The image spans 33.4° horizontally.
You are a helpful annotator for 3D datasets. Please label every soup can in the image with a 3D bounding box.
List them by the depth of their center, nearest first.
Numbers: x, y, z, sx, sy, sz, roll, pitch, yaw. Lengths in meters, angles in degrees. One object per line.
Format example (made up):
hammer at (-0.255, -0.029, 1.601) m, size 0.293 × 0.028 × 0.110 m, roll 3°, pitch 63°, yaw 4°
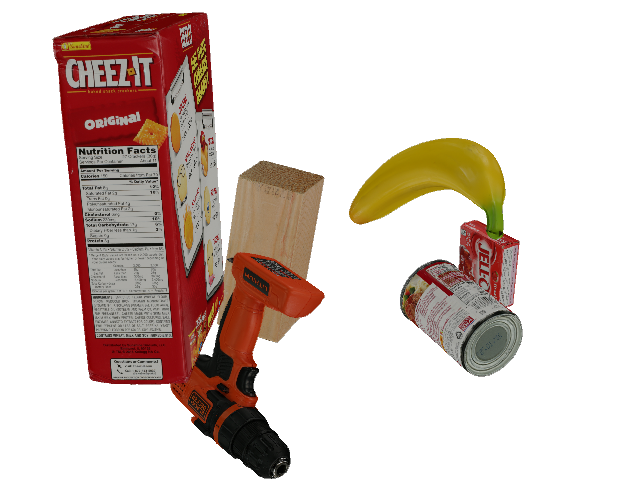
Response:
soup can at (0.129, 0.070, 0.978) m, size 0.068 × 0.068 × 0.102 m, roll 0°, pitch 26°, yaw -32°

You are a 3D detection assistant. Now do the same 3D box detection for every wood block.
wood block at (-0.066, 0.013, 1.384) m, size 0.090 × 0.206 × 0.090 m, roll 16°, pitch 22°, yaw 13°

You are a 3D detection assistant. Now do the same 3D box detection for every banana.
banana at (0.079, -0.042, 0.786) m, size 0.037 × 0.069 × 0.198 m, roll 31°, pitch -10°, yaw -24°

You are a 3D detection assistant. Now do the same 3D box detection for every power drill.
power drill at (-0.066, 0.120, 1.063) m, size 0.057 × 0.188 × 0.185 m, roll 13°, pitch 15°, yaw -46°

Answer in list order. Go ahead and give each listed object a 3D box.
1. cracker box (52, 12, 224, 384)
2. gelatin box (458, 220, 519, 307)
cracker box at (-0.112, -0.035, 0.697) m, size 0.072 × 0.214 × 0.164 m, roll -2°, pitch 16°, yaw 4°
gelatin box at (0.199, 0.029, 1.277) m, size 0.030 × 0.089 × 0.073 m, roll -18°, pitch 32°, yaw -31°
